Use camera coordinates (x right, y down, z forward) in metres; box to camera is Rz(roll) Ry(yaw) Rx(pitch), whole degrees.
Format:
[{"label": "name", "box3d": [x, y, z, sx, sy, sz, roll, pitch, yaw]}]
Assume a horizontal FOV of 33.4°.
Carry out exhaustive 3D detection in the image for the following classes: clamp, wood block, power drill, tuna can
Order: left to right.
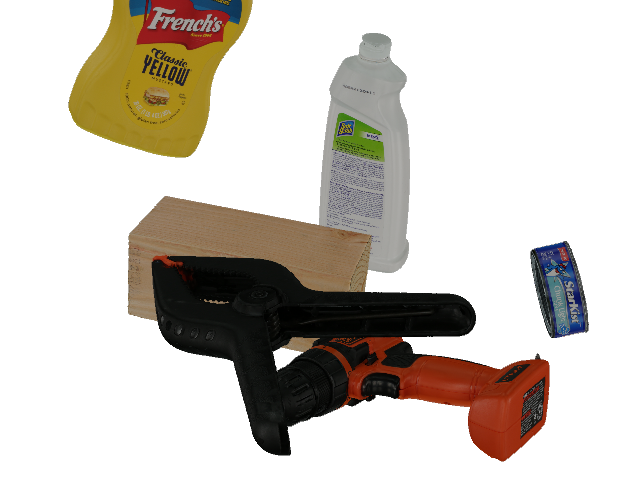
[{"label": "wood block", "box3d": [-0.066, 0.033, 0.991, 0.206, 0.090, 0.090, 11, 28, 10]}, {"label": "clamp", "box3d": [-0.024, 0.046, 0.643, 0.164, 0.036, 0.210, -22, 30, -33]}, {"label": "power drill", "box3d": [0.067, 0.114, 0.816, 0.188, 0.057, 0.184, 10, 17, 30]}, {"label": "tuna can", "box3d": [0.218, 0.045, 0.977, 0.034, 0.086, 0.086, -12, -1, 6]}]

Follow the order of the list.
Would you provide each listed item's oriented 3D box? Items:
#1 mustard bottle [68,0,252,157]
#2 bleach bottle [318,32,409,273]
[{"label": "mustard bottle", "box3d": [-0.101, -0.157, 0.746, 0.096, 0.192, 0.058, 16, 20, -26]}, {"label": "bleach bottle", "box3d": [0.054, -0.091, 1.112, 0.103, 0.251, 0.068, 13, 34, 13]}]
